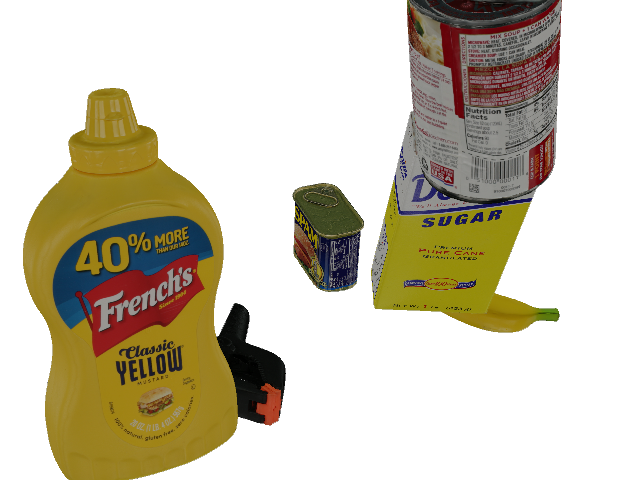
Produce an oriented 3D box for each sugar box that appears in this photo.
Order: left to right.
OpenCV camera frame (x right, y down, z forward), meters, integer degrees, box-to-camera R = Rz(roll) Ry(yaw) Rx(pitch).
[{"bbox_3d":[0.095,-0.015,0.775,0.093,0.048,0.176,2,-38,-6],"label":"sugar box"}]

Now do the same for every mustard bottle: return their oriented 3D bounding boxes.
[{"bbox_3d":[-0.094,0.021,0.523,0.096,0.192,0.058,-12,24,-22],"label":"mustard bottle"}]

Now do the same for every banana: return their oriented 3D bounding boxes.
[{"bbox_3d":[0.129,0.049,1.027,0.069,0.037,0.198,-1,20,-46],"label":"banana"}]

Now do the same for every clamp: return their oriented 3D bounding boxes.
[{"bbox_3d":[-0.086,0.100,0.921,0.164,0.036,0.210,-9,21,-39],"label":"clamp"}]

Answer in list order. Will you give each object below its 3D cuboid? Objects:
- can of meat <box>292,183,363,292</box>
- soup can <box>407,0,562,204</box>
[{"bbox_3d":[0.006,-0.002,1.212,0.057,0.084,0.102,-12,38,-19],"label":"can of meat"},{"bbox_3d":[0.076,-0.075,0.490,0.068,0.102,0.068,-5,43,5],"label":"soup can"}]
